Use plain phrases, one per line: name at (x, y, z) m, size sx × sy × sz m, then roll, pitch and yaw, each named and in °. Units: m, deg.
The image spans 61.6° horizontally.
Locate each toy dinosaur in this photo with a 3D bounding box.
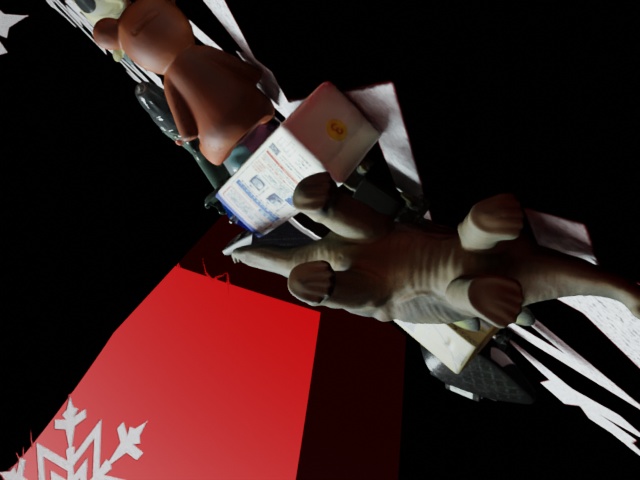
toy dinosaur at (0.055, 0.026, 0.482) m, size 0.472 × 0.105 × 0.198 m, roll 10°, pitch 168°, yaw 36°

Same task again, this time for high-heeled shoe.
high-heeled shoe at (0.179, 0.100, 0.704) m, size 0.249 × 0.145 × 0.086 m, roll 33°, pitch 138°, yaw 8°

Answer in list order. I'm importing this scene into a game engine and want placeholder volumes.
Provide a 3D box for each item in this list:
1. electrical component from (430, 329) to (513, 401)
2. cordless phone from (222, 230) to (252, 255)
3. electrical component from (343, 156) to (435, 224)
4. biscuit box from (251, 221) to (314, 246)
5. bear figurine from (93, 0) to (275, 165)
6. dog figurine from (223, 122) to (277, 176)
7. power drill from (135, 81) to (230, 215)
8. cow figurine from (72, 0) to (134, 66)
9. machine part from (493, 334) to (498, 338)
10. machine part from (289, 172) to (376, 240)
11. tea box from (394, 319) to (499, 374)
electrical component at (0.231, 0.184, 0.828) m, size 0.115 × 0.058 × 0.134 m, roll 20°, pitch 132°, yaw 32°
cordless phone at (-0.088, -0.029, 0.990) m, size 0.184 × 0.146 × 0.088 m, roll -22°, pitch 113°, yaw 35°
electrical component at (0.076, -0.046, 0.571) m, size 0.102 × 0.045 × 0.078 m, roll 42°, pitch -156°, yaw 32°
biscuit box at (-0.002, -0.002, 0.798) m, size 0.203 × 0.063 × 0.059 m, roll -2°, pitch 159°, yaw 18°
bear figurine at (-0.154, -0.194, 0.634) m, size 0.196 × 0.120 × 0.132 m, roll 44°, pitch 179°, yaw -7°
dog figurine at (-0.113, -0.147, 0.832) m, size 0.219 × 0.108 × 0.191 m, roll 45°, pitch 179°, yaw 18°
power drill at (-0.208, -0.148, 0.916) m, size 0.207 × 0.086 × 0.232 m, roll 51°, pitch -175°, yaw 16°
cow figurine at (-0.315, -0.345, 0.810) m, size 0.127 × 0.085 × 0.195 m, roll 49°, pitch 174°, yaw -9°
machine part at (0.157, 0.076, 0.793) m, size 0.243 × 0.079 × 0.079 m, roll 40°, pitch 175°, yaw 36°
machine part at (-0.001, -0.061, 0.689) m, size 0.179 × 0.056 × 0.179 m, roll 34°, pitch 157°, yaw 16°
tea box at (0.130, 0.058, 0.630) m, size 0.170 × 0.098 × 0.068 m, roll 41°, pitch 147°, yaw 25°
